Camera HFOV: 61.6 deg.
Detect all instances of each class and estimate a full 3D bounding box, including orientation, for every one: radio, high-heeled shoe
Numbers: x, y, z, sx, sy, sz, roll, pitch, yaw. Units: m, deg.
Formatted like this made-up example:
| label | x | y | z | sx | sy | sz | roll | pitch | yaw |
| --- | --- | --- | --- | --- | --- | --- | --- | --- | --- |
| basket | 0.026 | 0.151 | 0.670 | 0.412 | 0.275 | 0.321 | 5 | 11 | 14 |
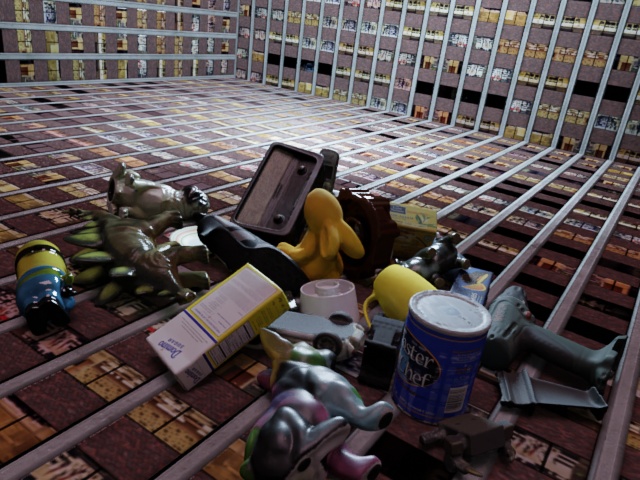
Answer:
| label | x | y | z | sx | sy | sz | roll | pitch | yaw |
| --- | --- | --- | --- | --- | --- | --- | --- | --- | --- |
| radio | -0.081 | -0.091 | 1.129 | 0.131 | 0.073 | 0.229 | 16 | 63 | 14 |
| high-heeled shoe | -0.121 | 0.029 | 0.991 | 0.249 | 0.086 | 0.145 | 29 | 7 | 2 |

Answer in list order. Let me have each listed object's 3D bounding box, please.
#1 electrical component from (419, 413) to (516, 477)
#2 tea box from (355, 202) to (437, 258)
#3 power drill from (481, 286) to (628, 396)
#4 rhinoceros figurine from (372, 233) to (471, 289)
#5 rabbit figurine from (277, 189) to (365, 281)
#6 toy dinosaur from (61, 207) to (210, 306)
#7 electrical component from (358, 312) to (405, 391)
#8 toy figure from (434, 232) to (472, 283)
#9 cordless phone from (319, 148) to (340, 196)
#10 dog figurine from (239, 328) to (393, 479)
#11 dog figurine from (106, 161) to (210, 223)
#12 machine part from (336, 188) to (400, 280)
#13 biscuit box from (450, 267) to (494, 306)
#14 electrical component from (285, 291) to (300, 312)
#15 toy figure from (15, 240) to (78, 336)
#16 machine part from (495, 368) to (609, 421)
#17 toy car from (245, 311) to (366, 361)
| label | x | y | z | sx | sy | sz | roll | pitch | yaw |
| --- | --- | --- | --- | --- | --- | --- | --- | --- | --- |
| electrical component | 0.179 | 0.238 | 0.628 | 0.102 | 0.045 | 0.078 | -5 | -3 | -32 |
| tea box | 0.151 | -0.023 | 1.124 | 0.170 | 0.098 | 0.068 | 11 | 48 | -3 |
| power drill | 0.360 | 0.148 | 0.842 | 0.208 | 0.085 | 0.232 | 26 | 30 | 29 |
| rhinoceros figurine | 0.178 | 0.049 | 0.961 | 0.190 | 0.073 | 0.112 | -26 | 9 | -28 |
| rabbit figurine | -0.002 | -0.003 | 0.970 | 0.122 | 0.173 | 0.163 | -2 | 20 | -31 |
| toy dinosaur | -0.329 | 0.014 | 0.926 | 0.198 | 0.104 | 0.472 | -13 | 25 | -32 |
| electrical component | 0.091 | 0.149 | 0.768 | 0.048 | 0.074 | 0.119 | 13 | 21 | 14 |
| toy figure | 0.259 | 0.037 | 1.090 | 0.058 | 0.064 | 0.155 | -12 | 27 | -6 |
| cordless phone | 0.047 | -0.107 | 1.212 | 0.147 | 0.184 | 0.089 | 17 | 20 | 22 |
| dog figurine | -0.034 | 0.187 | 0.606 | 0.191 | 0.108 | 0.219 | -13 | 26 | -33 |
| dog figurine | -0.359 | -0.092 | 1.193 | 0.190 | 0.121 | 0.173 | 7 | 21 | -40 |
| machine part | 0.073 | -0.014 | 1.025 | 0.056 | 0.179 | 0.180 | -6 | 26 | -36 |
| biscuit box | 0.250 | 0.109 | 0.921 | 0.063 | 0.059 | 0.203 | 15 | 25 | 19 |
| electrical component | -0.065 | 0.110 | 0.875 | 0.063 | 0.021 | 0.094 | 2 | 23 | -12 |
| toy figure | -0.408 | 0.064 | 0.796 | 0.082 | 0.089 | 0.180 | 0 | 21 | -28 |
| machine part | 0.313 | 0.212 | 0.732 | 0.139 | 0.039 | 0.084 | 9 | 18 | 8 |
| toy car | -0.034 | 0.132 | 0.776 | 0.202 | 0.056 | 0.073 | 7 | 21 | 18 |
